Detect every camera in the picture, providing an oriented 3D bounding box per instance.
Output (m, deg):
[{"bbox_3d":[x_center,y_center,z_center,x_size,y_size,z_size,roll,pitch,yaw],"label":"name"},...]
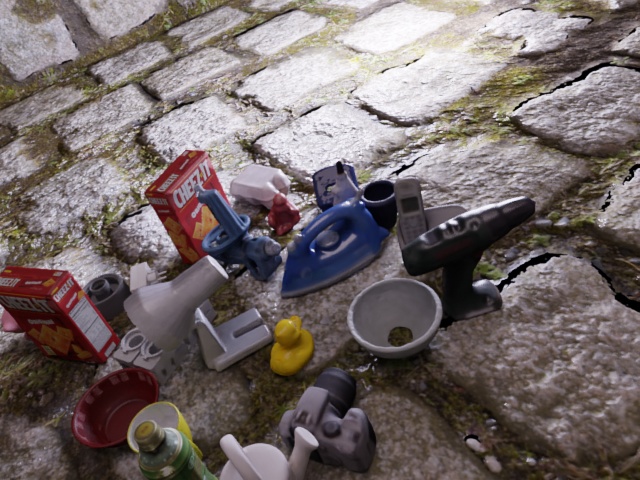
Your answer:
[{"bbox_3d":[0.020,0.268,0.895,0.142,0.101,0.137,6,45,26],"label":"camera"}]

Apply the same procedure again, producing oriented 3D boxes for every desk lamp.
[{"bbox_3d":[-0.220,0.138,1.046,0.203,0.214,0.117,-28,41,-12],"label":"desk lamp"}]

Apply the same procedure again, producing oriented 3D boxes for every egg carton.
[{"bbox_3d":[-0.152,-0.136,1.449,0.149,0.069,0.107,14,49,32],"label":"egg carton"}]

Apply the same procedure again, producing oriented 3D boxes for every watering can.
[{"bbox_3d":[-0.082,0.328,0.790,0.100,0.194,0.173,16,50,34],"label":"watering can"}]

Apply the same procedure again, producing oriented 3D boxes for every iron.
[{"bbox_3d":[0.011,0.004,1.171,0.259,0.142,0.118,-33,42,-17],"label":"iron"}]

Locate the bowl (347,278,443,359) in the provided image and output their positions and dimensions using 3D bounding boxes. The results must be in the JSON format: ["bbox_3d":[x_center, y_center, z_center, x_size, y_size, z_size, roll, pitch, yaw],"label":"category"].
[{"bbox_3d":[0.135,0.150,1.009,0.167,0.075,0.167,-10,40,9],"label":"bowl"}]

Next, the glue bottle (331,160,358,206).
[{"bbox_3d":[0.057,-0.100,1.249,0.078,0.173,0.037,-32,42,-16],"label":"glue bottle"}]

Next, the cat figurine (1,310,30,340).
[{"bbox_3d":[-0.631,0.162,1.245,0.067,0.118,0.128,12,48,31],"label":"cat figurine"}]

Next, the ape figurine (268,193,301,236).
[{"bbox_3d":[-0.087,-0.068,1.329,0.077,0.092,0.076,-7,41,13],"label":"ape figurine"}]

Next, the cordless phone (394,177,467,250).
[{"bbox_3d":[0.218,-0.048,1.119,0.147,0.185,0.094,-13,40,6],"label":"cordless phone"}]

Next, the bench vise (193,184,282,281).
[{"bbox_3d":[-0.173,-0.027,1.213,0.207,0.220,0.121,0,43,20],"label":"bench vise"}]

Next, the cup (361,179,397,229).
[{"bbox_3d":[0.146,-0.077,1.250,0.118,0.095,0.091,-30,41,-14],"label":"cup"}]

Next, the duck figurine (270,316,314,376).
[{"bbox_3d":[-0.058,0.185,1.032,0.077,0.086,0.105,9,47,29],"label":"duck figurine"}]

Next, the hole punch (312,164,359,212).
[{"bbox_3d":[0.042,-0.115,1.336,0.108,0.091,0.101,-14,40,4],"label":"hole punch"}]

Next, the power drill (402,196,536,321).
[{"bbox_3d":[0.260,0.036,0.989,0.229,0.209,0.075,-17,40,1],"label":"power drill"}]
